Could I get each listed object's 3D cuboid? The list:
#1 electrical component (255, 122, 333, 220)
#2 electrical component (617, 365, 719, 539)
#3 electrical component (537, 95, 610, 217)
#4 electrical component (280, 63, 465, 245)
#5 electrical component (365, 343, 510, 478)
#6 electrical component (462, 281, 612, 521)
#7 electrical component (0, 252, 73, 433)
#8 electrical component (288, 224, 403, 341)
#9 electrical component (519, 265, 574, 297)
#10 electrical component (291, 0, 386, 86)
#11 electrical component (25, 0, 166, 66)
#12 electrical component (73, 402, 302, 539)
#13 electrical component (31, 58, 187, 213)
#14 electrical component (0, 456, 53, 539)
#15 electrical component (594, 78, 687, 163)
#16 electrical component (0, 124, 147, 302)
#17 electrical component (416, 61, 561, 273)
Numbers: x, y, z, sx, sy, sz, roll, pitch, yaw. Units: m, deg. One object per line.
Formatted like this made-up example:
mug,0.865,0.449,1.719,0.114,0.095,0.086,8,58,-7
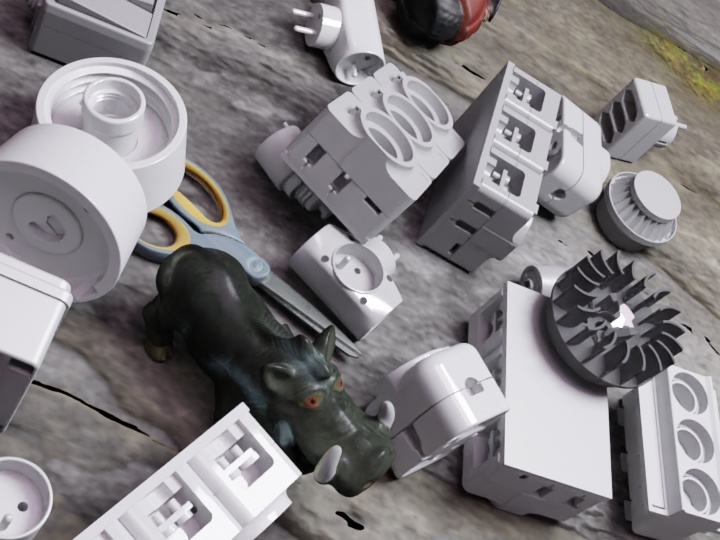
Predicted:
electrical component,-0.046,-0.072,0.812,0.040,0.040,0.078,-28,77,-40
electrical component,0.239,0.142,0.827,0.079,0.063,0.121,19,53,-19
electrical component,0.179,-0.097,0.945,0.059,0.054,0.095,32,46,-26
electrical component,0.017,-0.095,0.814,0.089,0.062,0.150,47,30,-3
electrical component,0.048,0.092,0.724,0.054,0.095,0.059,-18,71,-37
electrical component,0.128,0.097,0.790,0.089,0.061,0.150,20,52,-18
electrical component,-0.227,0.031,0.591,0.109,0.108,0.056,25,53,-15
electrical component,0.000,0.000,0.789,0.077,0.044,0.079,47,49,4
electrical component,0.164,0.014,0.881,0.065,0.044,0.044,2,60,-24
electrical component,-0.021,-0.202,0.908,0.079,0.044,0.077,8,57,-27
electrical component,-0.196,-0.187,0.783,0.096,0.061,0.061,20,53,-19
electrical component,-0.110,0.153,0.594,0.061,0.089,0.150,48,49,5
electrical component,-0.169,-0.095,0.727,0.108,0.060,0.108,9,54,-13
electrical component,-0.208,0.130,0.559,0.079,0.077,0.043,8,57,-27
electrical component,0.277,-0.139,1.030,0.077,0.065,0.047,10,56,-26
electrical component,-0.185,-0.040,0.667,0.108,0.108,0.060,33,43,-9
electrical component,0.110,-0.082,0.878,0.062,0.089,0.150,29,50,-11
